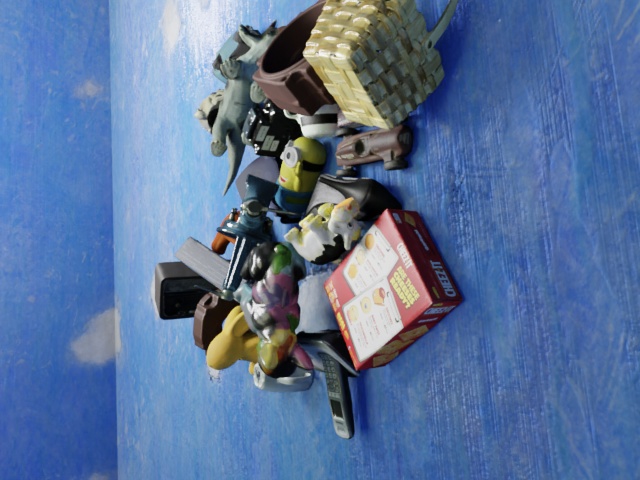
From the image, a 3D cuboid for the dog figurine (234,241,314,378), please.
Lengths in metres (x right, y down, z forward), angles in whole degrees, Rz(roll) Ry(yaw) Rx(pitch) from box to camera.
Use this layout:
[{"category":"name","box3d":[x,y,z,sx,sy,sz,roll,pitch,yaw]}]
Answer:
[{"category":"dog figurine","box3d":[-0.070,0.128,0.932,0.191,0.108,0.219,-68,29,28]}]

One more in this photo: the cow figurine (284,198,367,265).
[{"category":"cow figurine","box3d":[0.021,-0.007,0.873,0.098,0.068,0.167,53,147,-9]}]

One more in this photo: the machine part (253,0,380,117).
[{"category":"machine part","box3d":[-0.008,-0.318,0.921,0.201,0.087,0.202,-50,38,-5]}]

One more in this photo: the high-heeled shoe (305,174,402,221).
[{"category":"high-heeled shoe","box3d":[0.055,-0.059,0.952,0.248,0.145,0.086,115,176,-80]}]

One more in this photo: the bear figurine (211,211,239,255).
[{"category":"bear figurine","box3d":[-0.156,0.027,1.218,0.196,0.120,0.131,56,138,35]}]

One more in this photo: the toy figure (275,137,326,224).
[{"category":"toy figure","box3d":[-0.043,-0.119,1.069,0.082,0.089,0.180,36,130,33]}]

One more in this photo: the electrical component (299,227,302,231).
[{"category":"electrical component","box3d":[-0.002,-0.003,1.004,0.119,0.075,0.048,-35,61,58]}]

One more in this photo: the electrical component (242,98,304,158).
[{"category":"electrical component","box3d":[-0.084,-0.226,1.085,0.114,0.134,0.058,-58,44,36]}]

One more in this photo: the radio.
[{"category":"radio","box3d":[-0.285,0.119,1.313,0.073,0.229,0.131,54,137,49]}]

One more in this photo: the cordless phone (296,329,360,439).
[{"category":"cordless phone","box3d":[0.018,0.253,0.964,0.147,0.089,0.184,-15,81,57]}]

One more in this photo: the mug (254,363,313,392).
[{"category":"mug","box3d":[-0.073,0.274,1.082,0.110,0.107,0.080,14,103,60]}]

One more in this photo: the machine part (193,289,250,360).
[{"category":"machine part","box3d":[-0.207,0.196,1.247,0.056,0.179,0.179,12,100,57]}]

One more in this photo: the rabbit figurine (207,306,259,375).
[{"category":"rabbit figurine","box3d":[-0.160,0.228,1.163,0.122,0.173,0.162,7,99,62]}]

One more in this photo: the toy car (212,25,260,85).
[{"category":"toy car","box3d":[-0.187,-0.450,1.290,0.161,0.109,0.103,-46,33,37]}]

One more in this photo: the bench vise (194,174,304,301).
[{"category":"bench vise","box3d":[-0.144,0.003,1.045,0.224,0.129,0.240,-2,68,71]}]

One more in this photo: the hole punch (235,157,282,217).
[{"category":"hole punch","box3d":[-0.122,-0.125,1.191,0.115,0.092,0.142,-60,39,33]}]

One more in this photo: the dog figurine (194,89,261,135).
[{"category":"dog figurine","box3d":[-0.260,-0.328,1.344,0.191,0.172,0.121,38,110,44]}]

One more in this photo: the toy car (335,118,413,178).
[{"category":"toy car","box3d":[0.079,-0.154,0.900,0.202,0.053,0.089,3,95,57]}]

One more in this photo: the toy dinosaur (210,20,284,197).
[{"category":"toy dinosaur","box3d":[-0.170,-0.309,1.200,0.192,0.131,0.404,-83,16,-55]}]

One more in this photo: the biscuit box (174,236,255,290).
[{"category":"biscuit box","box3d":[-0.234,0.066,1.208,0.203,0.059,0.063,30,76,26]}]
